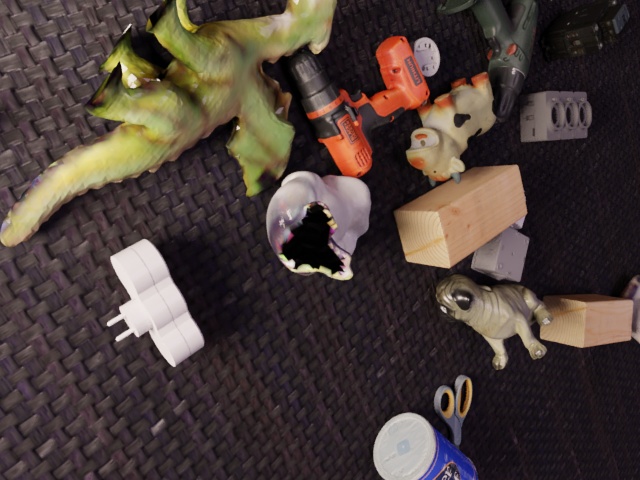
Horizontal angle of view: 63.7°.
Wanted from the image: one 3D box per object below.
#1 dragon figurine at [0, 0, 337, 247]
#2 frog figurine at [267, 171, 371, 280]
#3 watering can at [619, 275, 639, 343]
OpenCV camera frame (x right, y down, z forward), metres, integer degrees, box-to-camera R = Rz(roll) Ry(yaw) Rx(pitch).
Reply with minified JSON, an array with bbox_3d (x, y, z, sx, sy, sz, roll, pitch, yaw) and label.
[{"bbox_3d":[-0.119,-0.128,0.558,0.240,0.124,0.410,34,89,-39],"label":"dragon figurine"},{"bbox_3d":[0.002,-0.033,0.664,0.136,0.121,0.163,49,29,-20],"label":"frog figurine"},{"bbox_3d":[0.773,0.207,1.160,0.353,0.226,0.102,-46,135,-24],"label":"watering can"}]
